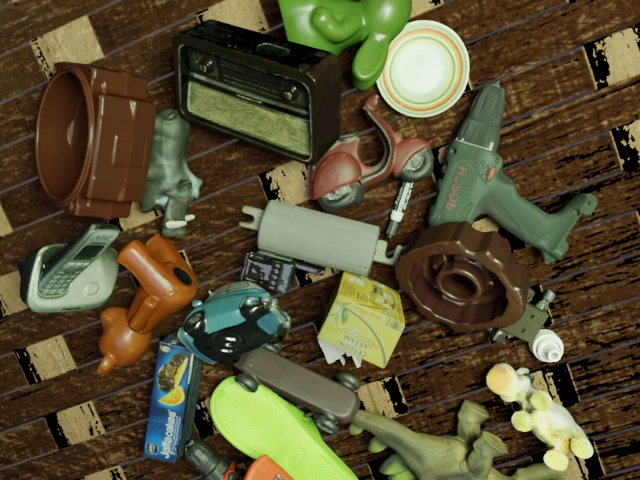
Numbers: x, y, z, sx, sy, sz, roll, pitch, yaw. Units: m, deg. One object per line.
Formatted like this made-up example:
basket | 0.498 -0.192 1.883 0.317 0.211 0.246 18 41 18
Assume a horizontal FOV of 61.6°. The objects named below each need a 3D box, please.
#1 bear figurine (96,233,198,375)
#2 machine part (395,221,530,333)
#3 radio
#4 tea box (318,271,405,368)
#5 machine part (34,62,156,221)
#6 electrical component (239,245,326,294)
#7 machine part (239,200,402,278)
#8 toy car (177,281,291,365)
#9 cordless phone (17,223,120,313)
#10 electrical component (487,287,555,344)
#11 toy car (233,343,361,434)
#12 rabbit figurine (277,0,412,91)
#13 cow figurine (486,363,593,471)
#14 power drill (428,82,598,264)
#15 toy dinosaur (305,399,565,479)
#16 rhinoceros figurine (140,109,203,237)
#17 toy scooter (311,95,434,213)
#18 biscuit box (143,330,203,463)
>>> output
bear figurine | -0.283 0.100 0.821 0.196 0.120 0.132 -41 89 16
machine part | 0.196 0.053 0.744 0.180 0.056 0.179 18 137 17
radio | -0.085 -0.201 0.717 0.230 0.073 0.131 22 135 17
tea box | 0.060 0.102 0.752 0.098 0.169 0.068 24 101 4
machine part | -0.321 -0.139 0.749 0.202 0.087 0.200 22 104 42
electrical component | -0.054 0.048 0.807 0.119 0.075 0.047 16 100 1
machine part | -0.002 -0.002 0.790 0.243 0.079 0.079 15 101 3
toy car | -0.127 0.111 0.805 0.162 0.103 0.109 -25 130 16
cordless phone | -0.336 0.027 0.788 0.184 0.146 0.089 -35 72 23
electrical component | 0.288 0.106 0.793 0.078 0.045 0.102 19 103 -15
toy car | -0.036 0.217 0.815 0.202 0.053 0.089 21 60 15
rabbit figurine | 0.042 -0.284 0.712 0.170 0.121 0.159 -12 95 9
cow figurine | 0.320 0.247 0.796 0.068 0.098 0.167 -44 74 17
power drill | 0.269 -0.075 0.747 0.207 0.086 0.232 26 103 -2
toy dinosaur | 0.206 0.353 0.813 0.471 0.105 0.198 35 104 3
rhinoceros figurine | -0.230 -0.099 0.806 0.112 0.073 0.190 2 99 -1
toy scooter | 0.059 -0.125 0.765 0.184 0.075 0.135 -21 90 11
biscuit box | -0.233 0.252 0.864 0.059 0.063 0.202 11 100 5
